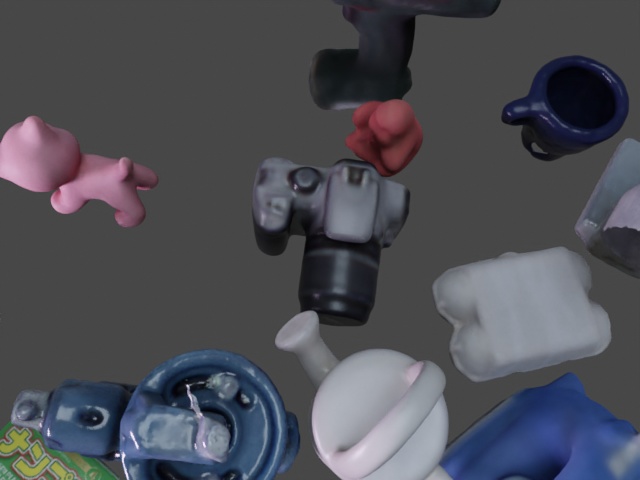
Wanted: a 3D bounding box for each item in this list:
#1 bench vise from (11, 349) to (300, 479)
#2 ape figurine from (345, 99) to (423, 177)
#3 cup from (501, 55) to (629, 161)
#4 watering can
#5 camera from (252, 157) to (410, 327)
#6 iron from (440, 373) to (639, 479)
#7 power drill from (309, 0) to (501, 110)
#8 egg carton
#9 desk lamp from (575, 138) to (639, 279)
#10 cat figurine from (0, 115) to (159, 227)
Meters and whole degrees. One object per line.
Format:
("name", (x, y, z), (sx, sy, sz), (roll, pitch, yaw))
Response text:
("bench vise", (-0.118, 0.142, 0.398), (0.207, 0.220, 0.121), (-9, 72, -6))
("ape figurine", (0.067, -0.106, 0.556), (0.076, 0.092, 0.078), (-4, 72, -4))
("cup", (0.226, -0.116, 0.567), (0.118, 0.095, 0.091), (-11, 73, -6))
("watering can", (0.036, 0.129, 0.424), (0.172, 0.194, 0.101), (24, 72, 5))
("camera", (0.005, 0.002, 0.513), (0.143, 0.101, 0.137), (8, 72, 0))
("iron", (0.145, 0.210, 0.431), (0.258, 0.141, 0.118), (-34, 76, -13))
("power drill", (0.039, -0.205, 0.526), (0.229, 0.208, 0.075), (-2, 72, -4))
("egg carton", (0.180, 0.064, 0.518), (0.150, 0.069, 0.107), (-12, 73, -7))
("desk lamp", (0.307, -0.036, 0.482), (0.118, 0.213, 0.203), (31, 73, 7))
("cat figurine", (-0.223, -0.067, 0.514), (0.128, 0.118, 0.067), (9, 72, 0))
